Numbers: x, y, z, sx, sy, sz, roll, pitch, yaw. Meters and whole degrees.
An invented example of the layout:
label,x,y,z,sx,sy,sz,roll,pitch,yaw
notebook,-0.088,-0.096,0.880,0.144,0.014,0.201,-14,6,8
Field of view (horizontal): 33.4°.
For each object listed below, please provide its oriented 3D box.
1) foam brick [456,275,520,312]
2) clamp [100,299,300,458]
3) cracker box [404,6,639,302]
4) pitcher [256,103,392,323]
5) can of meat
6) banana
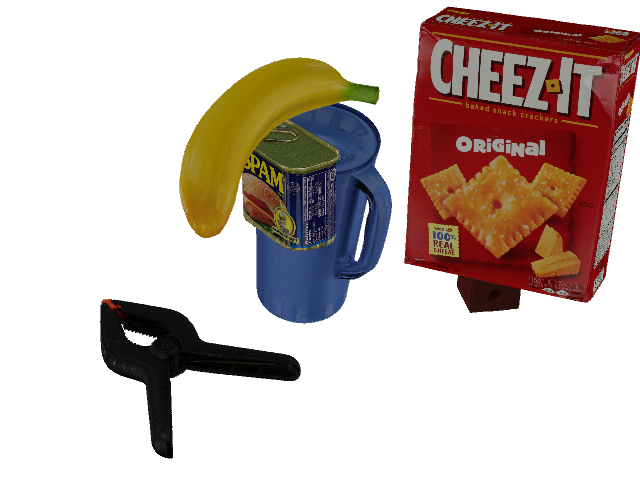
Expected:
label,x,y,z,sx,sy,sz,roll,pitch,yaw
foam brick,0.167,0.024,1.052,0.053,0.078,0.051,-4,28,-7
clamp,-0.133,0.110,1.013,0.164,0.036,0.210,-22,40,-32
cracker box,0.159,-0.069,0.868,0.164,0.214,0.072,13,28,23
pitcher,-0.005,-0.020,1.188,0.145,0.243,0.149,3,41,-3
can of meat,-0.029,-0.048,0.930,0.057,0.084,0.102,-19,35,-29
banana,-0.037,-0.070,0.659,0.070,0.037,0.197,23,43,22
